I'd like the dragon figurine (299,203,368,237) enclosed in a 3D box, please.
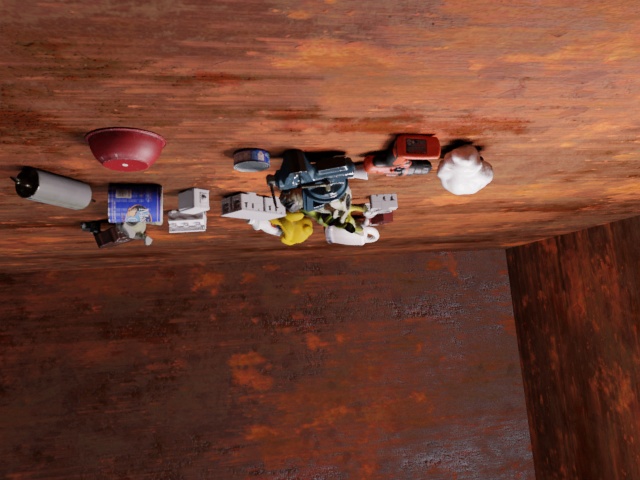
[{"bbox_3d":[0.005,-0.090,1.798,0.408,0.123,0.242,20,167,-27],"label":"dragon figurine"}]

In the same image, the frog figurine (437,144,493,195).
[{"bbox_3d":[0.364,-0.173,1.284,0.137,0.122,0.160,14,-175,7],"label":"frog figurine"}]

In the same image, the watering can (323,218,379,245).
[{"bbox_3d":[0.121,-0.043,2.072,0.224,0.105,0.343,4,167,12],"label":"watering can"}]
